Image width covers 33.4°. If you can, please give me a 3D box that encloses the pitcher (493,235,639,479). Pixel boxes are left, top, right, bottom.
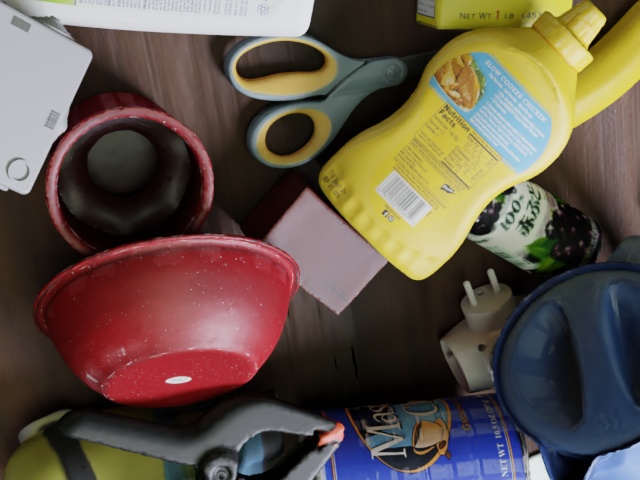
[{"bbox_3d":[0.227,0.121,0.735,0.149,0.145,0.242,-34,135,8],"label":"pitcher"}]

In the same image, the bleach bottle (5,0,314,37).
[{"bbox_3d":[-0.128,-0.170,0.589,0.250,0.068,0.102,2,108,-15],"label":"bleach bottle"}]

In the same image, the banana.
[{"bbox_3d":[0.163,-0.106,0.704,0.197,0.037,0.069,-25,128,-9],"label":"banana"}]

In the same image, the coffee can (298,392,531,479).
[{"bbox_3d":[0.061,0.161,0.726,0.140,0.103,0.103,-4,110,-7],"label":"coffee can"}]

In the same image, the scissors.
[{"bbox_3d":[0.035,-0.090,0.689,0.201,0.016,0.096,2,110,-17],"label":"scissors"}]

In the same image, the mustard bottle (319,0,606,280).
[{"bbox_3d":[0.096,-0.071,0.650,0.096,0.058,0.192,45,106,-2],"label":"mustard bottle"}]

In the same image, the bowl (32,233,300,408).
[{"bbox_3d":[-0.086,0.058,0.632,0.162,0.055,0.162,-10,154,-5],"label":"bowl"}]

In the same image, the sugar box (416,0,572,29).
[{"bbox_3d":[0.111,-0.220,0.649,0.093,0.048,0.176,-5,111,-15],"label":"sugar box"}]

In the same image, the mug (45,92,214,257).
[{"bbox_3d":[-0.110,-0.031,0.630,0.093,0.081,0.117,-27,114,-6],"label":"mug"}]

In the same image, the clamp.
[{"bbox_3d":[-0.067,0.149,0.641,0.171,0.039,0.120,-6,101,-16],"label":"clamp"}]

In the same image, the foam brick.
[{"bbox_3d":[-0.005,0.001,0.689,0.078,0.051,0.053,40,95,-24],"label":"foam brick"}]
